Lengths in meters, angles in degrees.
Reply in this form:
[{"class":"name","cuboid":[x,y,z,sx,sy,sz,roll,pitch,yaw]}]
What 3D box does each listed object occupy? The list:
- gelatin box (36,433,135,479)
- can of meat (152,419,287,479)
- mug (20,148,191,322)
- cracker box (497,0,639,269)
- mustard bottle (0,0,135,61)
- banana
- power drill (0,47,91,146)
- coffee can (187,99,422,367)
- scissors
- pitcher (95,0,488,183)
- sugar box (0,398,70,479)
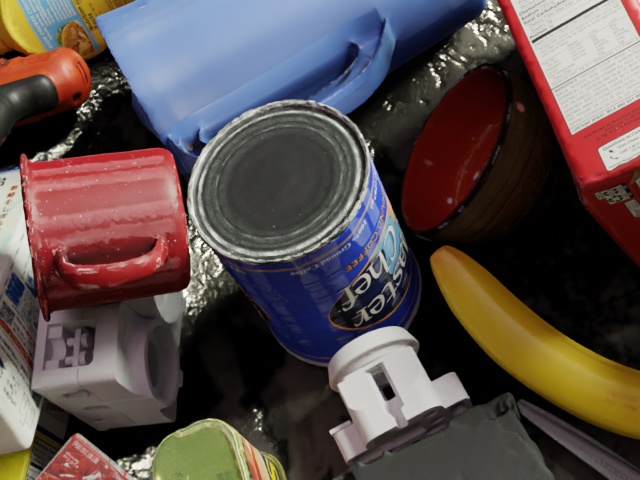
[{"class":"gelatin box","cuboid":[-0.132,0.169,0.622,0.089,0.030,0.073,40,78,-3]},{"class":"can of meat","cuboid":[-0.048,0.158,0.592,0.057,0.084,0.102,-25,59,4]},{"class":"mug","cuboid":[-0.115,-0.003,0.579,0.081,0.093,0.117,-8,20,-11]},{"class":"cracker box","cuboid":[0.159,-0.097,0.602,0.072,0.164,0.214,-28,59,19]},{"class":"mustard bottle","cuboid":[-0.183,-0.185,0.801,0.192,0.096,0.058,-20,33,8]},{"class":"banana","cuboid":[0.143,0.064,0.592,0.198,0.037,0.070,23,116,32]},{"class":"power drill","cuboid":[-0.268,-0.073,0.744,0.185,0.057,0.187,-15,25,16]},{"class":"coffee can","cuboid":[-0.004,0.001,0.620,0.103,0.140,0.103,-8,59,14]},{"class":"scissors","cuboid":[0.182,0.159,0.557,0.202,0.016,0.096,17,71,25]},{"class":"pitcher","cuboid":[-0.012,-0.136,0.704,0.243,0.145,0.149,-29,86,-1]},{"class":"sugar box","cuboid":[-0.218,0.164,0.666,0.093,0.048,0.176,-2,65,17]}]
